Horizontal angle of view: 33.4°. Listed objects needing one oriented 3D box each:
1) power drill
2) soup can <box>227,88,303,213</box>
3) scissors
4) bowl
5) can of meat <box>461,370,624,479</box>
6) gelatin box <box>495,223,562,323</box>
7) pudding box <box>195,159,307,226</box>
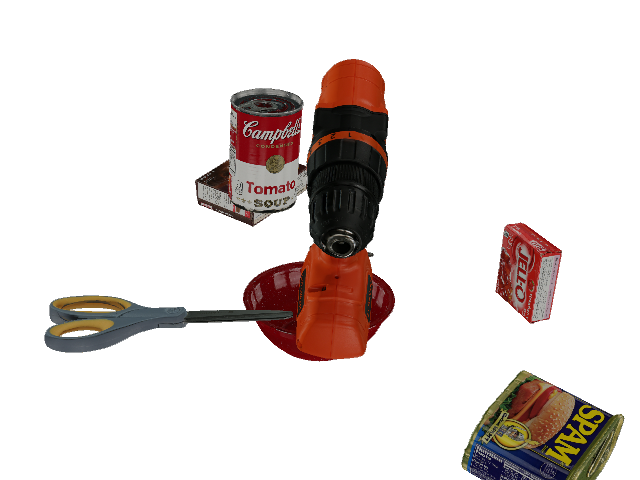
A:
[{"bbox_3d":[0.015,-0.006,0.742,0.057,0.188,0.184,7,42,1],"label":"power drill"},{"bbox_3d":[-0.053,-0.085,1.013,0.068,0.102,0.068,3,27,-2],"label":"soup can"},{"bbox_3d":[-0.131,0.069,0.854,0.202,0.016,0.096,4,22,14],"label":"scissors"},{"bbox_3d":[-0.002,0.082,1.144,0.162,0.055,0.162,1,27,-1],"label":"bowl"},{"bbox_3d":[0.167,0.153,0.804,0.084,0.057,0.101,26,41,26],"label":"can of meat"},{"bbox_3d":[0.229,0.035,1.183,0.030,0.089,0.073,-9,30,-22],"label":"gelatin box"},{"bbox_3d":[-0.083,-0.067,1.298,0.090,0.039,0.113,21,40,29],"label":"pudding box"}]
